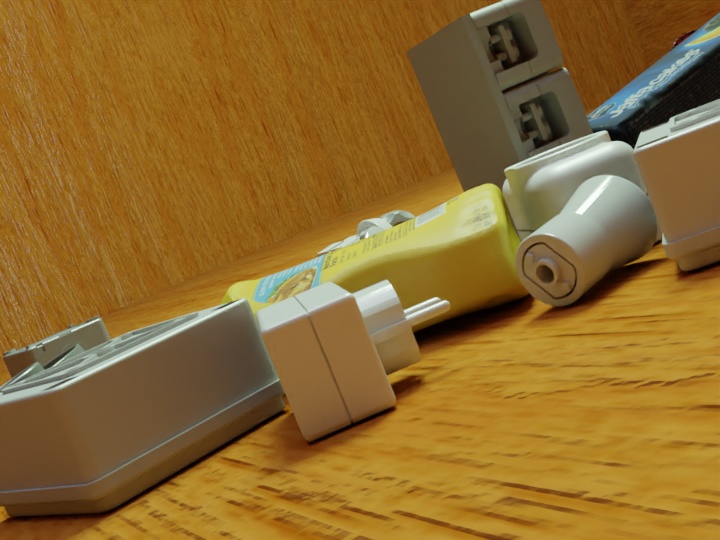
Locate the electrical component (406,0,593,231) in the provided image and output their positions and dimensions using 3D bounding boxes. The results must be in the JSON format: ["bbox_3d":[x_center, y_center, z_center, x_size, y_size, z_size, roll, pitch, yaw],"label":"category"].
[{"bbox_3d":[0.100,-0.089,0.683,0.062,0.150,0.089,-25,6,-19],"label":"electrical component"}]

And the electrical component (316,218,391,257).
[{"bbox_3d":[0.002,-0.013,0.908,0.055,0.048,0.066,-33,10,-31],"label":"electrical component"}]

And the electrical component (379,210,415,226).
[{"bbox_3d":[0.032,-0.032,0.995,0.043,0.043,0.062,-23,4,-12],"label":"electrical component"}]

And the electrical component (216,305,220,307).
[{"bbox_3d":[-0.075,0.044,0.624,0.045,0.045,0.055,-22,5,-5],"label":"electrical component"}]

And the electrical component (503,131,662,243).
[{"bbox_3d":[0.115,-0.036,0.574,0.054,0.059,0.095,-22,5,-5],"label":"electrical component"}]

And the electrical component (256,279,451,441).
[{"bbox_3d":[0.001,0.028,0.446,0.076,0.047,0.083,-22,5,-5],"label":"electrical component"}]

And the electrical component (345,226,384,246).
[{"bbox_3d":[0.000,0.000,0.784,0.062,0.048,0.048,-27,2,28],"label":"electrical component"}]

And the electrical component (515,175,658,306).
[{"bbox_3d":[0.100,-0.011,0.483,0.044,0.044,0.065,-17,12,47],"label":"electrical component"}]

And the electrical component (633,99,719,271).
[{"bbox_3d":[0.179,-0.051,0.463,0.109,0.056,0.109,-20,5,19],"label":"electrical component"}]

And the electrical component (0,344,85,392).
[{"bbox_3d":[-0.188,0.091,0.639,0.099,0.064,0.099,-35,8,6],"label":"electrical component"}]

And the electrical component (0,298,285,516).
[{"bbox_3d":[-0.109,0.063,0.493,0.109,0.056,0.109,-26,7,-41],"label":"electrical component"}]

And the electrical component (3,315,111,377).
[{"bbox_3d":[-0.228,0.078,0.825,0.062,0.061,0.096,-25,5,-31],"label":"electrical component"}]
